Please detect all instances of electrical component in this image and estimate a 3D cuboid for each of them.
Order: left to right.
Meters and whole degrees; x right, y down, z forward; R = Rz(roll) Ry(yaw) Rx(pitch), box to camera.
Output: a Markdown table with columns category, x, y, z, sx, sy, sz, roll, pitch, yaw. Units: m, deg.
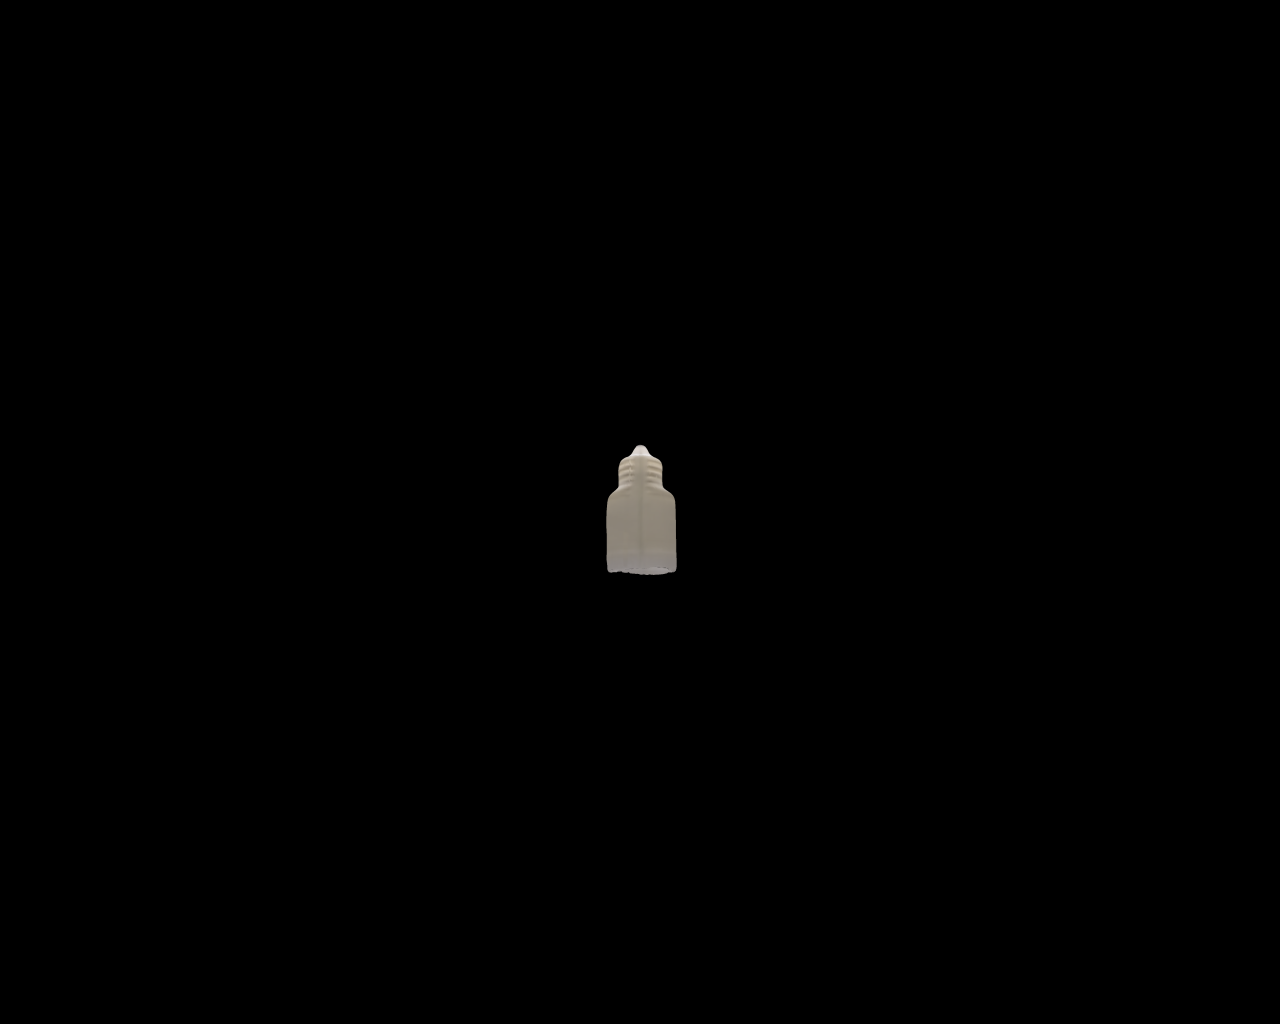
| category | x | y | z | sx | sy | sz | roll | pitch | yaw |
| --- | --- | --- | --- | --- | --- | --- | --- | --- | --- |
| electrical component | 0.001 | -0.003 | 0.650 | 0.043 | 0.081 | 0.043 | 0 | -7 | 0 |
